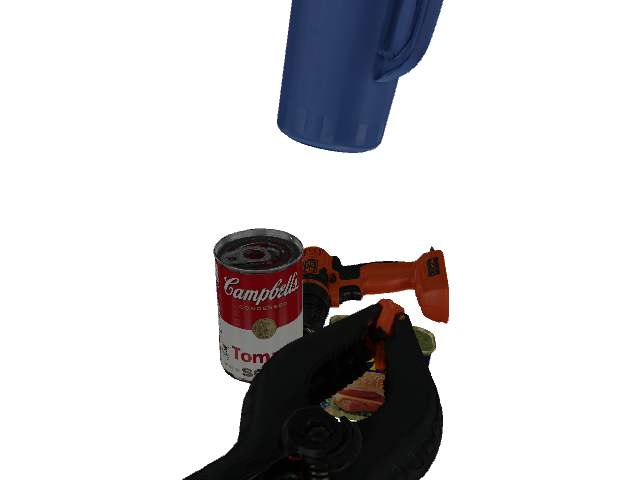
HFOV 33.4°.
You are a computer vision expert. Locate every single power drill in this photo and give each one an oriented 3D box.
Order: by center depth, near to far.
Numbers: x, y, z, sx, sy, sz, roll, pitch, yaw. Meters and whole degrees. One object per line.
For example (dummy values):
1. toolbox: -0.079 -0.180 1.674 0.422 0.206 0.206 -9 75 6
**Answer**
1. power drill: 0.054 0.061 1.241 0.187 0.057 0.184 0 28 3

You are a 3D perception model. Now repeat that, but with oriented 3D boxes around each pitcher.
1. pitcher: 0.037 -0.210 1.028 0.145 0.243 0.149 11 19 0

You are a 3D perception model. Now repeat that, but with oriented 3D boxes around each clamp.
1. clamp: 0.006 0.090 0.397 0.120 0.039 0.171 27 50 19

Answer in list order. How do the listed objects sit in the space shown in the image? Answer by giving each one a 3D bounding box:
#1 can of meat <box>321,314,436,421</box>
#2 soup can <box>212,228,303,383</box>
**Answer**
1. can of meat: 0.051 0.125 1.014 0.102 0.084 0.057 10 19 -1
2. soup can: -0.047 0.051 0.825 0.068 0.102 0.068 0 27 0
